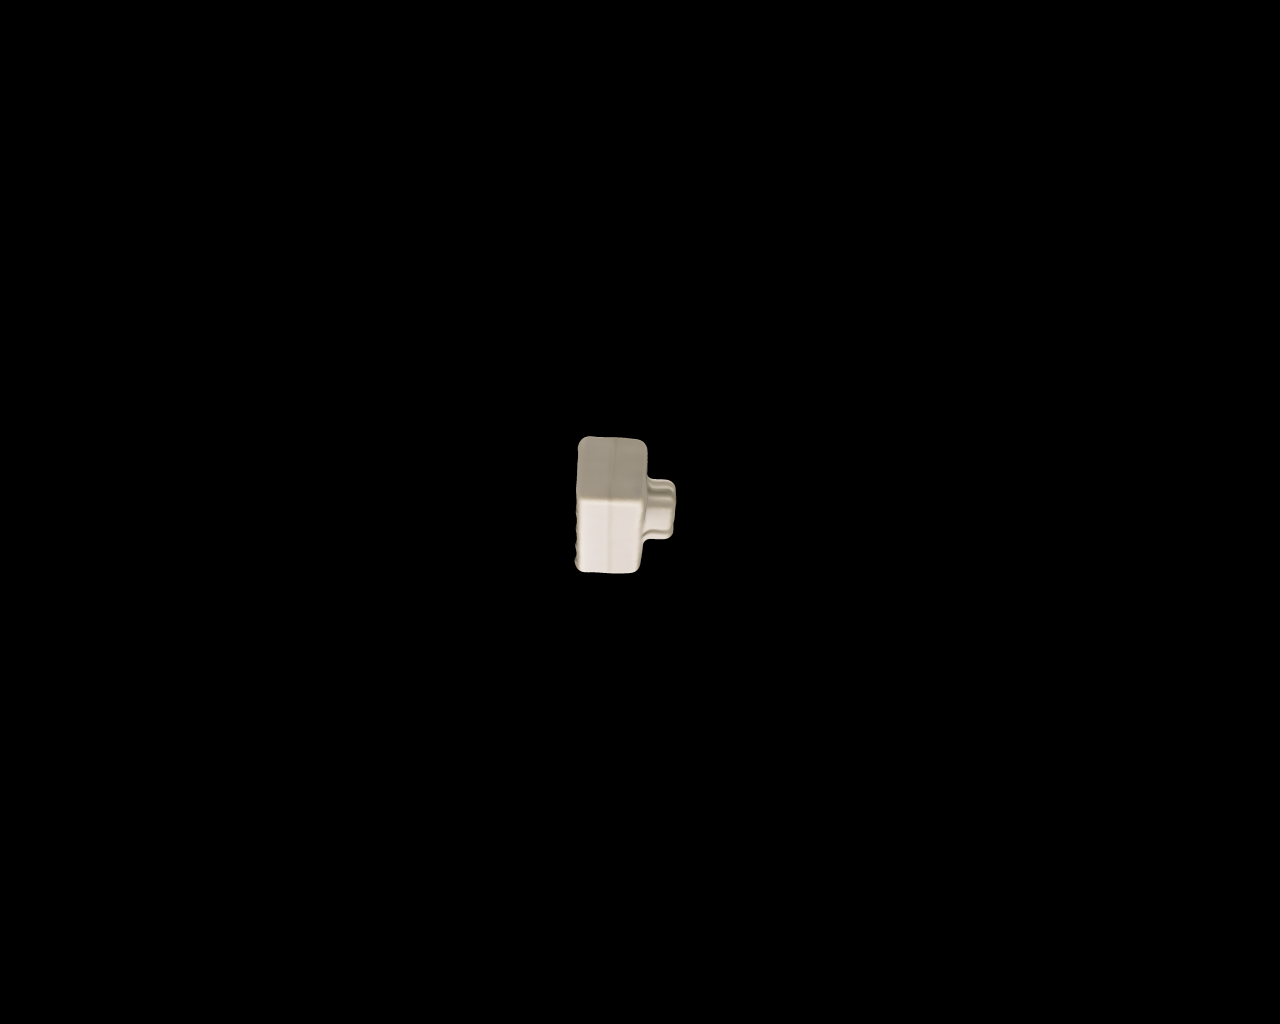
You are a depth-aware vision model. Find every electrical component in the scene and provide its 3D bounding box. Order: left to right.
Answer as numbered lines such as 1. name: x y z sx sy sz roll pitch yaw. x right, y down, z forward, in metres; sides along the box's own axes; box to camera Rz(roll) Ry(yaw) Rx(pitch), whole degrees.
1. electrical component: 0.001 -0.003 0.650 0.076 0.047 0.083 1 -34 -2
